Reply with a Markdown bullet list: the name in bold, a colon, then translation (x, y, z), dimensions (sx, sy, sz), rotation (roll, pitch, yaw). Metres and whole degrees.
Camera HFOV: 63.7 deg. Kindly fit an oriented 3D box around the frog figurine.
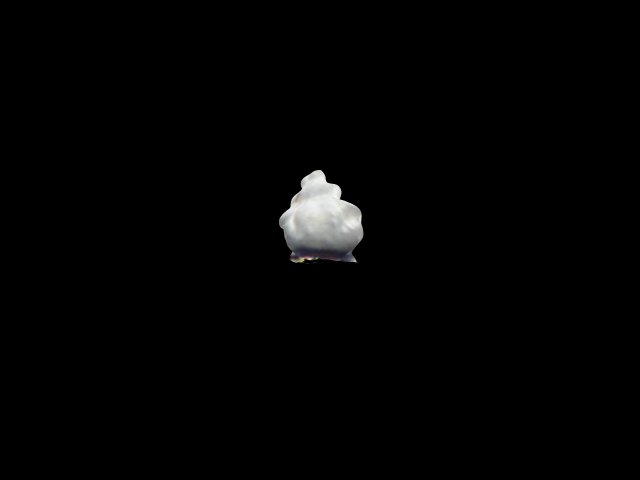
- **frog figurine**: translation (0.003, -0.043, 0.850), dimensions (0.137, 0.161, 0.122), rotation (-4, -9, 23)
